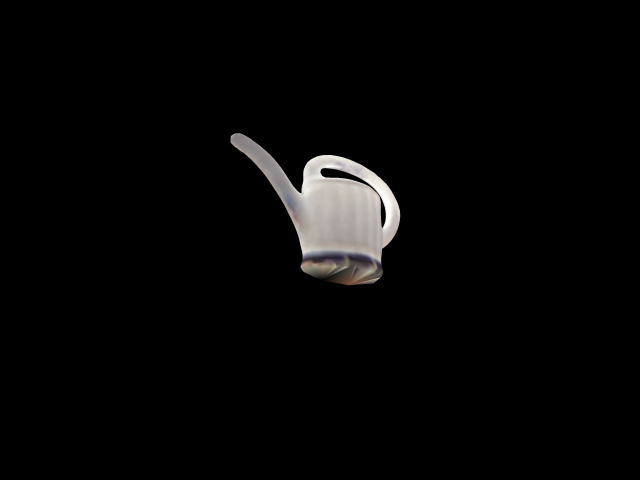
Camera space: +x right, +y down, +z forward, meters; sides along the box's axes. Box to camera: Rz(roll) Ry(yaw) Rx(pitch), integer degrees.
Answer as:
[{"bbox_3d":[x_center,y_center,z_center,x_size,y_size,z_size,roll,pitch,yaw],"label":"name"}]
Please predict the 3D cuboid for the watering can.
[{"bbox_3d":[0.003,-0.043,0.850,0.346,0.228,0.103,12,-23,-33],"label":"watering can"}]
